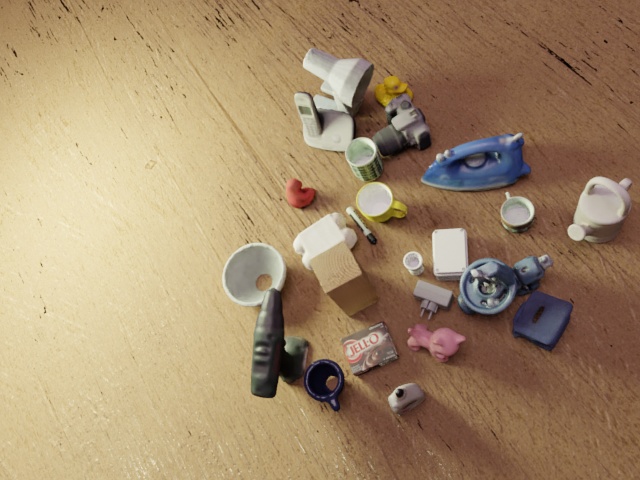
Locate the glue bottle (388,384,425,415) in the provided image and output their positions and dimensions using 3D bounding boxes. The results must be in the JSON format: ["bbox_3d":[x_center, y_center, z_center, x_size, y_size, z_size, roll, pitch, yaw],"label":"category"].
[{"bbox_3d":[0.174,0.327,1.192,0.078,0.173,0.037,-37,63,1],"label":"glue bottle"}]

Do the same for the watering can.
[{"bbox_3d":[0.595,-0.066,1.207,0.100,0.194,0.173,19,76,23],"label":"watering can"}]

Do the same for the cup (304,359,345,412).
[{"bbox_3d":[0.025,0.330,1.280,0.091,0.095,0.117,-29,64,4],"label":"cup"}]

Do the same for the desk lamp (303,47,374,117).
[{"bbox_3d":[0.049,-0.406,1.496,0.202,0.214,0.118,26,79,24],"label":"desk lamp"}]

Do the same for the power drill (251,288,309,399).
[{"bbox_3d":[-0.094,0.242,1.287,0.075,0.209,0.230,2,70,18],"label":"power drill"}]

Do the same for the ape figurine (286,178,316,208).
[{"bbox_3d":[-0.059,-0.129,1.487,0.077,0.092,0.076,39,84,26],"label":"ape figurine"}]

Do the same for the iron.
[{"bbox_3d":[0.361,-0.193,1.358,0.258,0.142,0.118,-11,67,13],"label":"iron"}]

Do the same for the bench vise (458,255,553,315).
[{"bbox_3d":[0.379,0.068,1.205,0.207,0.220,0.121,-41,63,-2],"label":"bench vise"}]

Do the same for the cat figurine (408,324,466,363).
[{"bbox_3d":[0.249,0.218,1.243,0.127,0.118,0.067,18,75,22],"label":"cat figurine"}]

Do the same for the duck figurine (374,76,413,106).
[{"bbox_3d":[0.191,-0.403,1.523,0.104,0.086,0.077,17,75,22],"label":"duck figurine"}]

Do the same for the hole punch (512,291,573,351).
[{"bbox_3d":[0.467,0.169,1.211,0.100,0.091,0.109,28,79,25],"label":"hole punch"}]

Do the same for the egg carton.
[{"bbox_3d":[0.013,0.005,1.425,0.150,0.069,0.107,-35,64,2],"label":"egg carton"}]

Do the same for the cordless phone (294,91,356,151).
[{"bbox_3d":[0.012,-0.313,1.486,0.147,0.185,0.094,10,73,20],"label":"cordless phone"}]

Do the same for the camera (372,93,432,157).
[{"bbox_3d":[0.197,-0.288,1.468,0.137,0.101,0.143,-29,64,4],"label":"camera"}]

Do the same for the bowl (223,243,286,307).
[{"bbox_3d":[-0.155,0.096,1.438,0.167,0.075,0.167,-6,68,15],"label":"bowl"}]
